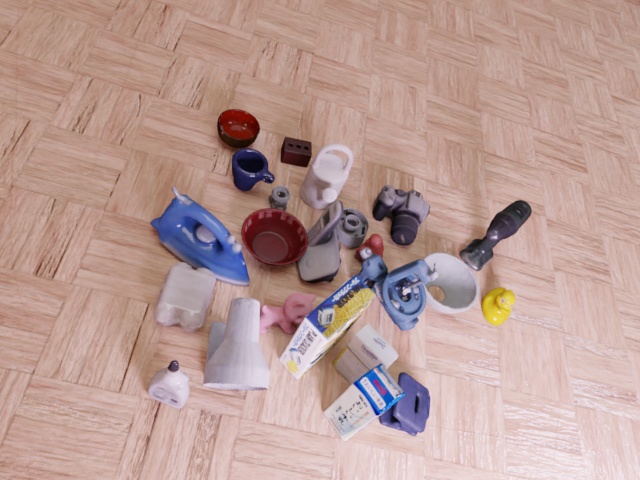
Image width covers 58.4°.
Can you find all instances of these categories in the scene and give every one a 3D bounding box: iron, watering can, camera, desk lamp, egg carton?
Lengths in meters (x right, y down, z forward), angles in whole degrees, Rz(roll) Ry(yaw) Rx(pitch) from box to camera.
[{"bbox_3d":[-0.245,-0.010,1.272,0.258,0.141,0.119,36,52,5],"label":"iron"},{"bbox_3d":[0.024,-0.166,1.447,0.101,0.194,0.172,-7,60,-25],"label":"watering can"},{"bbox_3d":[0.216,-0.065,1.510,0.143,0.100,0.137,21,52,-6],"label":"camera"},{"bbox_3d":[-0.163,0.215,1.104,0.118,0.213,0.203,9,55,-15],"label":"desk lamp"},{"bbox_3d":[-0.286,0.119,1.214,0.107,0.069,0.150,16,53,-10],"label":"egg carton"}]

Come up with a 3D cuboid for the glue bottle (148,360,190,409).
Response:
[{"bbox_3d":[-0.274,0.259,1.057,0.078,0.173,0.037,26,52,-2],"label":"glue bottle"}]

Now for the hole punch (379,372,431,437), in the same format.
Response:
[{"bbox_3d":[0.191,0.350,1.224,0.101,0.091,0.109,21,52,-6],"label":"hole punch"}]

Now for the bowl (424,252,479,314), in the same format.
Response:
[{"bbox_3d":[0.309,0.119,1.436,0.168,0.074,0.167,10,54,-14],"label":"bowl"}]

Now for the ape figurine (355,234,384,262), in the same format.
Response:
[{"bbox_3d":[0.131,0.017,1.427,0.078,0.092,0.076,-9,61,-26],"label":"ape figurine"}]

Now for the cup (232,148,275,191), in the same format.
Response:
[{"bbox_3d":[-0.170,-0.161,1.433,0.117,0.095,0.092,32,52,2],"label":"cup"}]

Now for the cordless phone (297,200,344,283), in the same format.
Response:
[{"bbox_3d":[0.012,0.005,1.332,0.094,0.185,0.147,2,56,-19],"label":"cordless phone"}]

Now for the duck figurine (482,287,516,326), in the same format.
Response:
[{"bbox_3d":[0.466,0.158,1.462,0.077,0.086,0.105,27,52,-1],"label":"duck figurine"}]

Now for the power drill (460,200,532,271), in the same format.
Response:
[{"bbox_3d":[0.457,-0.010,1.496,0.075,0.208,0.230,45,54,12],"label":"power drill"}]

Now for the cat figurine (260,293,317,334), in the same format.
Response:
[{"bbox_3d":[-0.072,0.152,1.242,0.128,0.117,0.067,2,57,-20],"label":"cat figurine"}]

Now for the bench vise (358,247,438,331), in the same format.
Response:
[{"bbox_3d":[0.170,0.094,1.309,0.207,0.219,0.122,34,52,4],"label":"bench vise"}]
